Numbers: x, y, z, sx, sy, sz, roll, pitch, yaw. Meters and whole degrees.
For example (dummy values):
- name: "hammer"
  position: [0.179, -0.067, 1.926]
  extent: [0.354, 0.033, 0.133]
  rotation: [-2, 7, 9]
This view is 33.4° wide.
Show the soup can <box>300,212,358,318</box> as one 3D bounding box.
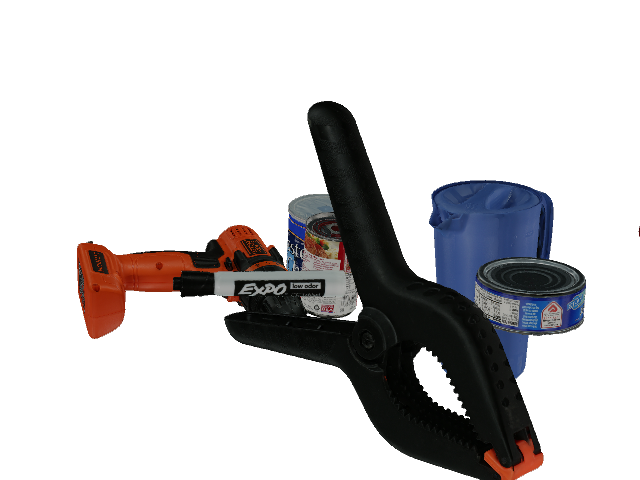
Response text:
- name: "soup can"
  position: [0.013, 0.028, 1.201]
  extent: [0.068, 0.102, 0.068]
  rotation: [5, 27, -3]

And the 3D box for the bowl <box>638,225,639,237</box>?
- name: "bowl"
  position: [0.423, 0.019, 1.146]
  extent: [0.162, 0.055, 0.162]
  rotation: [-1, 25, 0]

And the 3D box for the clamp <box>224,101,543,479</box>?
- name: "clamp"
  position: [0.035, 0.037, 0.552]
  extent: [0.036, 0.165, 0.210]
  rotation: [-14, 42, -43]

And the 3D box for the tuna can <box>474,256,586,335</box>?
- name: "tuna can"
  position: [0.163, 0.042, 0.830]
  extent: [0.086, 0.034, 0.086]
  rotation: [0, 19, 0]

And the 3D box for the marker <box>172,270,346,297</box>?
- name: "marker"
  position: [-0.043, 0.030, 0.749]
  extent: [0.121, 0.020, 0.020]
  rotation: [0, 0, -10]

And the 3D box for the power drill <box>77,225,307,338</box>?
- name: "power drill"
  position: [-0.118, 0.044, 0.955]
  extent: [0.187, 0.057, 0.185]
  rotation: [-3, 23, -19]

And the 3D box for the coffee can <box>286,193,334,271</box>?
- name: "coffee can"
  position: [0.003, 0.019, 1.483]
  extent: [0.103, 0.140, 0.103]
  rotation: [3, 25, -1]

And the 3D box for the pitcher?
- name: "pitcher"
  position: [0.214, 0.050, 1.337]
  extent: [0.149, 0.243, 0.145]
  rotation: [2, 21, 10]
